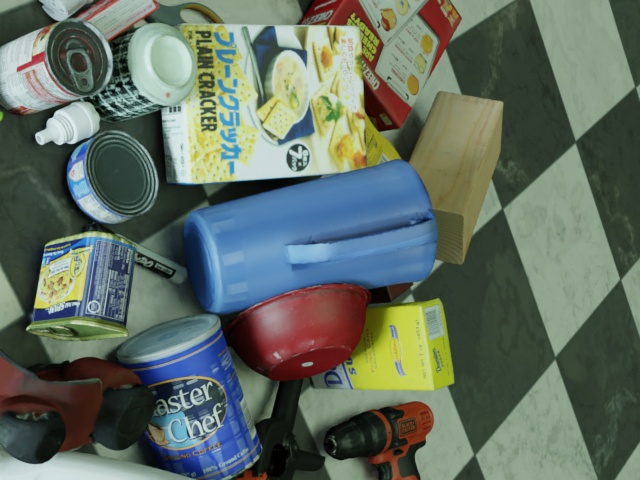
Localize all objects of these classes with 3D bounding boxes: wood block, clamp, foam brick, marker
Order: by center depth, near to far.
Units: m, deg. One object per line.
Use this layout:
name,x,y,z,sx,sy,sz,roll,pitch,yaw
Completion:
marker,-0.179,0.013,1.045,0.121,0.020,0.020,31,63,-40
clamp,-0.043,0.207,1.125,0.171,0.039,0.120,-18,92,-69
foam brick,0.069,0.031,1.282,0.051,0.053,0.078,-31,107,-44
wood block,0.161,-0.081,1.330,0.091,0.090,0.206,84,24,-48

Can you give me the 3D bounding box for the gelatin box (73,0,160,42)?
gelatin box,-0.205,-0.204,0.998,0.089,0.073,0.030,-44,115,-31

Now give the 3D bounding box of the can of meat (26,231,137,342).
can of meat,-0.210,0.043,0.950,0.057,0.102,0.084,20,69,-42

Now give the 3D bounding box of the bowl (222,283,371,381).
bowl,-0.018,0.103,1.096,0.161,0.162,0.055,8,57,-46

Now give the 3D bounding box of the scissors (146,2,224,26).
scissors,-0.173,-0.217,1.084,0.201,0.016,0.096,7,80,-46

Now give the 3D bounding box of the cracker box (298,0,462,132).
cracker box,0.073,-0.261,1.311,0.164,0.072,0.213,50,53,-29

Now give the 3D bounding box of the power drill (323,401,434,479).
power drill,0.079,0.291,1.254,0.184,0.057,0.187,-5,89,-48

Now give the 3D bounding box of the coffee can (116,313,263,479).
coffee can,-0.124,0.154,1.025,0.102,0.103,0.140,-29,107,-45

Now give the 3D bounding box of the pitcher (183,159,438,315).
pitcher,-0.007,0.001,1.087,0.242,0.149,0.145,-12,56,-21

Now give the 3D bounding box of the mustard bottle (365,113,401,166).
mustard bottle,0.022,-0.125,1.247,0.191,0.058,0.096,51,53,-30

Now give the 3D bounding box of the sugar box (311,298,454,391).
sugar box,0.060,0.117,1.171,0.048,0.177,0.093,-10,91,-49

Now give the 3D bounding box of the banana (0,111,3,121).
banana,-0.321,-0.195,0.912,0.069,0.037,0.198,-13,95,-60

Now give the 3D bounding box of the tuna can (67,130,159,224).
tuna can,-0.197,-0.059,1.015,0.086,0.034,0.086,22,59,-43

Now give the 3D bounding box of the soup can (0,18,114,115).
soup can,-0.240,-0.151,0.941,0.068,0.102,0.068,8,79,-46

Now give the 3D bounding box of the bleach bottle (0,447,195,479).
bleach bottle,-0.207,0.222,0.916,0.250,0.068,0.102,24,87,-20

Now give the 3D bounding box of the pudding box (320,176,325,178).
pudding box,0.009,-0.009,1.219,0.090,0.039,0.113,50,64,-28
